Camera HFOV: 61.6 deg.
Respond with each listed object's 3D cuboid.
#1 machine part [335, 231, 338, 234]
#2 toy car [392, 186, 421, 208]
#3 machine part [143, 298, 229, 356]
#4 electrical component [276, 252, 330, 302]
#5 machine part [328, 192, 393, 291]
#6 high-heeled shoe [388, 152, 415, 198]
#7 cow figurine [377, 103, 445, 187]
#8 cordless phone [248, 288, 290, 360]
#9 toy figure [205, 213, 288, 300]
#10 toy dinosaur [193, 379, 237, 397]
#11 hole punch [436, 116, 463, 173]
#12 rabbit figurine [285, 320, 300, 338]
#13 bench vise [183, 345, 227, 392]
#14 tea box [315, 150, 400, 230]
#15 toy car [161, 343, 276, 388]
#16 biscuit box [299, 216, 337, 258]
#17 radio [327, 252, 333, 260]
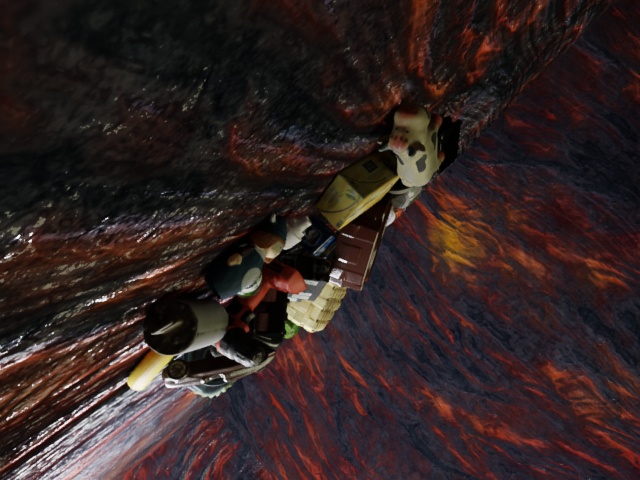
[{"bbox_3d":[0.028,0.004,1.437,0.084,0.039,0.139,-54,167,29],"label":"machine part"},{"bbox_3d":[0.203,-0.135,1.345,0.109,0.103,0.161,-42,174,-22],"label":"toy car"},{"bbox_3d":[-0.191,0.124,0.787,0.079,0.079,0.243,-44,173,0],"label":"machine part"},{"bbox_3d":[-0.052,0.082,1.136,0.134,0.115,0.058,126,-26,-56],"label":"electrical component"},{"bbox_3d":[0.092,-0.006,1.173,0.201,0.087,0.200,-60,165,-65],"label":"machine part"},{"bbox_3d":[0.167,-0.155,1.155,0.248,0.086,0.145,-51,164,31],"label":"high-heeled shoe"},{"bbox_3d":[0.161,-0.163,0.937,0.127,0.086,0.194,-62,155,-21],"label":"cow figurine"},{"bbox_3d":[-0.100,0.161,1.079,0.184,0.089,0.146,79,14,-62],"label":"cordless phone"},{"bbox_3d":[-0.100,0.023,0.795,0.154,0.057,0.064,-42,-171,-20],"label":"toy figure"},{"bbox_3d":[-0.283,0.353,1.454,0.192,0.131,0.404,-25,168,-30],"label":"toy dinosaur"},{"bbox_3d":[0.283,-0.242,1.316,0.142,0.092,0.115,-34,139,-39],"label":"hole punch"},{"bbox_3d":[-0.132,0.210,1.449,0.170,0.121,0.159,-20,158,-34],"label":"rabbit figurine"},{"bbox_3d":[-0.192,0.207,1.101,0.223,0.129,0.240,-43,177,-25],"label":"bench vise"},{"bbox_3d":[0.078,-0.099,1.010,0.169,0.068,0.098,-36,170,-49],"label":"tea box"},{"bbox_3d":[-0.177,0.227,0.954,0.202,0.053,0.089,-7,156,-12],"label":"toy car"},{"bbox_3d":[-0.002,-0.003,1.135,0.059,0.063,0.202,-46,173,4],"label":"biscuit box"},{"bbox_3d":[0.053,0.031,1.567,0.229,0.073,0.131,-42,172,-11],"label":"radio"}]
